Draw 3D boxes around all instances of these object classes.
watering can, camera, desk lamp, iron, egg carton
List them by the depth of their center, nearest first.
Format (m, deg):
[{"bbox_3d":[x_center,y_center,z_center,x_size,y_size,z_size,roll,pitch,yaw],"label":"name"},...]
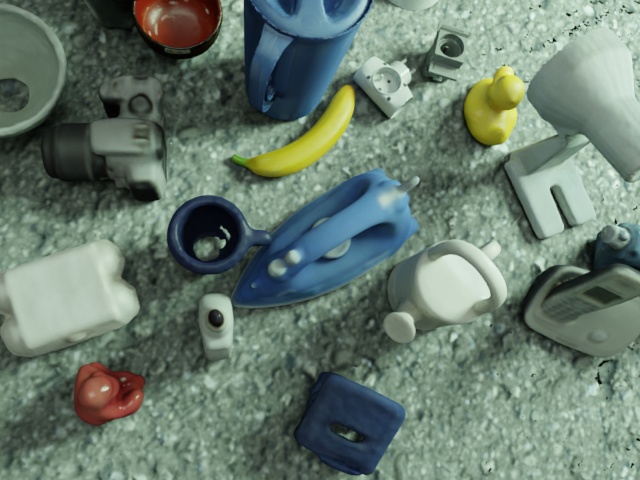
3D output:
[{"bbox_3d":[-0.289,0.067,0.653,0.150,0.069,0.107,-21,83,-14],"label":"egg carton"},{"bbox_3d":[0.149,0.057,0.671,0.101,0.194,0.173,31,75,-2],"label":"watering can"},{"bbox_3d":[-0.255,-0.124,0.683,0.137,0.100,0.143,-3,79,-11],"label":"camera"},{"bbox_3d":[0.006,0.002,0.683,0.258,0.141,0.118,-33,85,-15],"label":"iron"},{"bbox_3d":[0.334,-0.129,0.733,0.118,0.213,0.203,-21,83,-13],"label":"desk lamp"}]

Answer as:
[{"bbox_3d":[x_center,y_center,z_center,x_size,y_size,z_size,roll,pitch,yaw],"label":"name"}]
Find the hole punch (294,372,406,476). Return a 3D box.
[{"bbox_3d":[0.034,0.217,0.669,0.109,0.091,0.101,26,75,-4],"label":"hole punch"}]

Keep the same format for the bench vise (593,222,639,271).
[{"bbox_3d":[0.472,0.024,0.723,0.207,0.219,0.121,-4,79,-11],"label":"bench vise"}]

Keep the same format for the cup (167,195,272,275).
[{"bbox_3d":[-0.118,0.002,0.685,0.118,0.095,0.092,2,78,-10],"label":"cup"}]

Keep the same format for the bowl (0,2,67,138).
[{"bbox_3d":[-0.384,-0.191,0.687,0.167,0.074,0.167,2,78,-10],"label":"bowl"}]

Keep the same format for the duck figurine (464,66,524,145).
[{"bbox_3d":[0.250,-0.190,0.797,0.077,0.086,0.104,6,77,-9],"label":"duck figurine"}]

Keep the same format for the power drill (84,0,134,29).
[{"bbox_3d":[-0.269,-0.358,0.674,0.076,0.208,0.229,-38,87,-15],"label":"power drill"}]

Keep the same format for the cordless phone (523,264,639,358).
[{"bbox_3d":[0.356,0.083,0.708,0.147,0.185,0.094,22,75,-5],"label":"cordless phone"}]

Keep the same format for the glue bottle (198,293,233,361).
[{"bbox_3d":[-0.113,0.092,0.626,0.037,0.173,0.078,-6,79,-11],"label":"glue bottle"}]

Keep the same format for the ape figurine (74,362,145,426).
[{"bbox_3d":[-0.238,0.168,0.629,0.076,0.092,0.078,-38,87,-15],"label":"ape figurine"}]
